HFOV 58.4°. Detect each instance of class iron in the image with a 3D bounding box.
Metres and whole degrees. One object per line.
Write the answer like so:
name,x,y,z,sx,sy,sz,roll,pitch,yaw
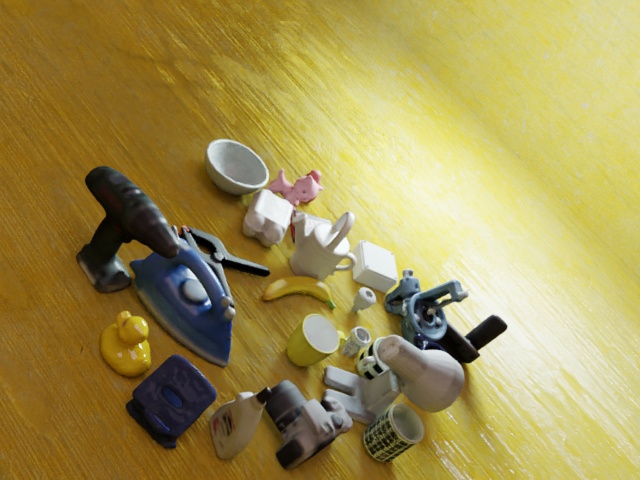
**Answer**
iron,-0.224,0.099,1.048,0.258,0.141,0.119,47,36,10

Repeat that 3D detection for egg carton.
egg carton,-0.125,-0.054,1.370,0.107,0.069,0.150,29,36,-14

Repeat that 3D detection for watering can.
watering can,0.012,0.006,1.321,0.173,0.193,0.101,19,40,-27

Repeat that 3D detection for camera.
camera,-0.027,0.313,1.029,0.144,0.100,0.136,-15,62,-50

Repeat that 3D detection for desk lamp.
desk lamp,0.144,0.277,1.127,0.204,0.213,0.118,24,38,-21

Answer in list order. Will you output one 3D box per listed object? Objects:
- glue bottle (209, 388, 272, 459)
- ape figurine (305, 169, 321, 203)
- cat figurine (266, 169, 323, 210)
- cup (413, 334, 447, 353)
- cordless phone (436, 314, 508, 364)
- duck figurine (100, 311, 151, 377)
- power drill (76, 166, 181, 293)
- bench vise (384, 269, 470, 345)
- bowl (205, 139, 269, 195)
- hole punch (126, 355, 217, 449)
glue bottle,-0.122,0.280,0.915,0.037,0.173,0.078,3,49,-41
ape figurine,-0.026,-0.153,1.551,0.078,0.092,0.076,15,42,-31
cat figurine,-0.062,-0.136,1.477,0.128,0.117,0.067,32,36,-11
cup,0.232,0.282,1.306,0.092,0.094,0.117,-6,55,-46
cordless phone,0.363,0.218,1.418,0.147,0.185,0.094,43,35,6
duck figurine,-0.310,0.166,0.944,0.078,0.086,0.104,-15,62,-50
power drill,-0.342,-0.006,0.996,0.229,0.208,0.076,51,36,15
bench vise,0.248,0.142,1.366,0.122,0.219,0.207,-5,54,-45
bowl,-0.215,-0.166,1.406,0.168,0.074,0.167,25,38,-20
hole punch,-0.234,0.256,0.910,0.108,0.091,0.101,43,35,4
